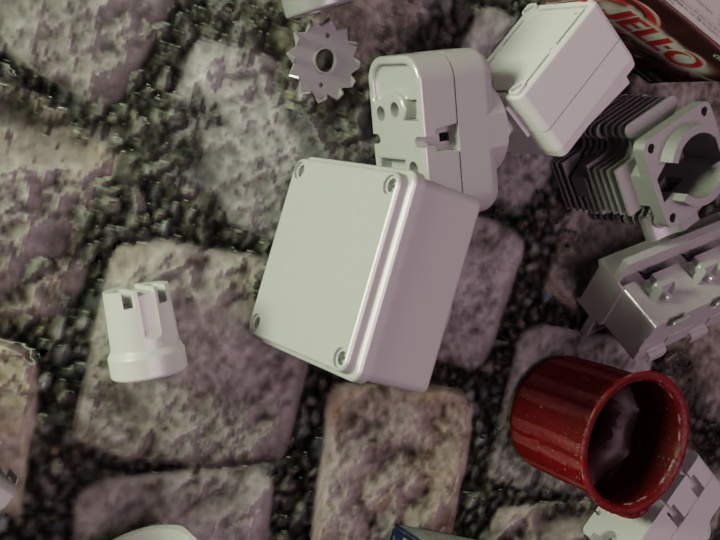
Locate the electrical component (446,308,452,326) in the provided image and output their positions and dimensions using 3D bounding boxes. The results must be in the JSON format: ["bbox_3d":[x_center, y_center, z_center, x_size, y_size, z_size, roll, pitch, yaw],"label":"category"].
[{"bbox_3d":[0.025,0.020,0.636,0.040,0.046,0.040,-6,101,-30],"label":"electrical component"}]

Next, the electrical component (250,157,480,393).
[{"bbox_3d":[0.000,0.000,0.581,0.056,0.109,0.108,16,90,-35],"label":"electrical component"}]

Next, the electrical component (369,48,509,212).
[{"bbox_3d":[0.046,-0.079,0.627,0.059,0.054,0.095,-13,105,-29],"label":"electrical component"}]

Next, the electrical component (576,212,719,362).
[{"bbox_3d":[0.219,0.011,0.734,0.121,0.063,0.078,-19,149,-27],"label":"electrical component"}]

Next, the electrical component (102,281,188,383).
[{"bbox_3d":[-0.113,0.031,0.559,0.040,0.040,0.046,-12,98,-29],"label":"electrical component"}]

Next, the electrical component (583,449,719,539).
[{"bbox_3d":[0.215,0.176,0.774,0.089,0.050,0.055,-50,118,-15],"label":"electrical component"}]

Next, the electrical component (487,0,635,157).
[{"bbox_3d":[0.112,-0.109,0.656,0.096,0.062,0.061,-51,120,-14],"label":"electrical component"}]

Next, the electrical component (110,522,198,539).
[{"bbox_3d":[-0.106,0.170,0.557,0.050,0.089,0.055,-16,107,-28],"label":"electrical component"}]

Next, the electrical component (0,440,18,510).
[{"bbox_3d":[-0.204,0.102,0.514,0.064,0.042,0.081,44,76,-31],"label":"electrical component"}]

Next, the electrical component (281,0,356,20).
[{"bbox_3d":[-0.026,-0.162,0.578,0.040,0.040,0.046,-21,102,-27],"label":"electrical component"}]
